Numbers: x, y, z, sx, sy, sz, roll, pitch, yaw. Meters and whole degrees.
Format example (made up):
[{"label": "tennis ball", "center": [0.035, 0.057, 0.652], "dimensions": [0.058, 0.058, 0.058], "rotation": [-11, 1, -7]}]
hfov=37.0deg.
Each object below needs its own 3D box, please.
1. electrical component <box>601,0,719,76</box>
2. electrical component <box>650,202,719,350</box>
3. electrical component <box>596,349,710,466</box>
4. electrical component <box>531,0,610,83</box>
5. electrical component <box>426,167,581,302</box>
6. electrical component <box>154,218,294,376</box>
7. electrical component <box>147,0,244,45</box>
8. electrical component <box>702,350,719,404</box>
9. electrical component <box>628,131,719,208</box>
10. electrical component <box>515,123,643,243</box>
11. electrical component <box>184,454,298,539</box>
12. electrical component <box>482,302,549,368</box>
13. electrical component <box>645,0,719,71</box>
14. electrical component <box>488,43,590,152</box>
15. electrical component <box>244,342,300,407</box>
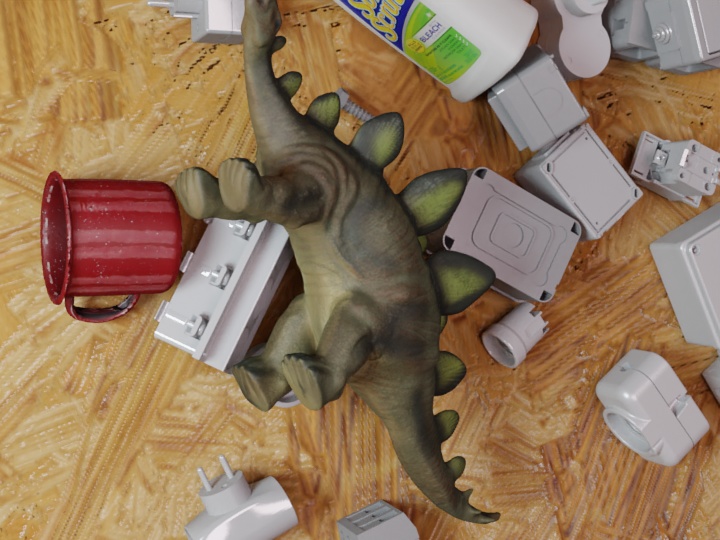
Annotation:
[{"label": "electrical component", "center": [0.274, -0.276, 0.949], "dimensions": [0.105, 0.060, 0.186], "rotation": [9, 89, -23]}, {"label": "electrical component", "center": [0.338, 0.001, 0.989], "dimensions": [0.109, 0.056, 0.108], "rotation": [-29, 103, -19]}, {"label": "electrical component", "center": [0.259, 0.126, 0.963], "dimensions": [0.059, 0.054, 0.095], "rotation": [-42, 106, -16]}, {"label": "electrical component", "center": [0.185, -0.231, 0.906], "dimensions": [0.052, 0.074, 0.138], "rotation": [-10, 96, -22]}, {"label": "electrical component", "center": [0.114, -0.028, 0.891], "dimensions": [0.113, 0.057, 0.078], "rotation": [28, 82, -18]}, {"label": "electrical component", "center": [-0.098, 0.009, 0.800], "dimensions": [0.063, 0.078, 0.121], "rotation": [24, 82, 8]}, {"label": "electrical component", "center": [-0.120, -0.204, 0.795], "dimensions": [0.077, 0.047, 0.065], "rotation": [-2, 93, -22]}, {"label": "electrical component", "center": [0.374, 0.089, 1.011], "dimensions": [0.089, 0.050, 0.055], "rotation": [-38, 106, -17]}, {"label": "electrical component", "center": [0.286, -0.090, 0.960], "dimensions": [0.081, 0.064, 0.042], "rotation": [22, 83, -22]}, {"label": "electrical component", "center": [0.180, -0.077, 0.922], "dimensions": [0.062, 0.061, 0.096], "rotation": [-43, 99, -16]}, {"label": "electrical component", "center": [-0.098, 0.180, 0.821], "dimensions": [0.077, 0.043, 0.079], "rotation": [-28, 102, -19]}, {"label": "electrical component", "center": [0.133, 0.054, 0.916], "dimensions": [0.046, 0.040, 0.040], "rotation": [-40, 106, -22]}, {"label": "electrical component", "center": [0.287, -0.206, 0.890], "dimensions": [0.096, 0.061, 0.061], "rotation": [-19, 99, -21]}, {"label": "electrical component", "center": [0.140, -0.142, 0.889], "dimensions": [0.061, 0.096, 0.061], "rotation": [-32, 106, 10]}, {"label": "electrical component", "center": [-0.064, 0.079, 0.825], "dimensions": [0.045, 0.055, 0.045], "rotation": [-1, 92, -23]}]
